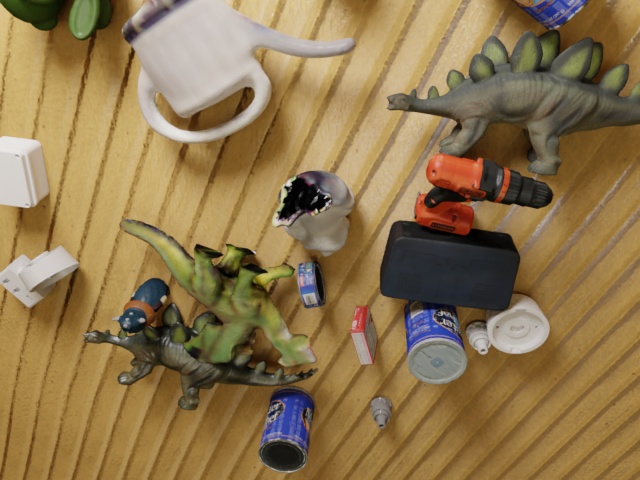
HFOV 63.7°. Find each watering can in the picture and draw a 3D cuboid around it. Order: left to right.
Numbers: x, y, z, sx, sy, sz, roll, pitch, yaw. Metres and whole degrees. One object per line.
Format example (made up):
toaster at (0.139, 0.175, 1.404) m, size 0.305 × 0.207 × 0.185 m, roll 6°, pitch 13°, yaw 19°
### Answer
watering can at (-0.141, -0.279, 0.754) m, size 0.345 × 0.106 × 0.221 m, roll -25°, pitch 113°, yaw 19°

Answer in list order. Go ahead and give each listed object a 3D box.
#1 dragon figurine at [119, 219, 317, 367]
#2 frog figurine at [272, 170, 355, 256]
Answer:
dragon figurine at (-0.191, 0.125, 0.944) m, size 0.410 × 0.123 × 0.240 m, roll 19°, pitch 104°, yaw 3°
frog figurine at (0.003, -0.045, 0.889) m, size 0.136 × 0.125 × 0.157 m, roll -35°, pitch 147°, yaw 14°
